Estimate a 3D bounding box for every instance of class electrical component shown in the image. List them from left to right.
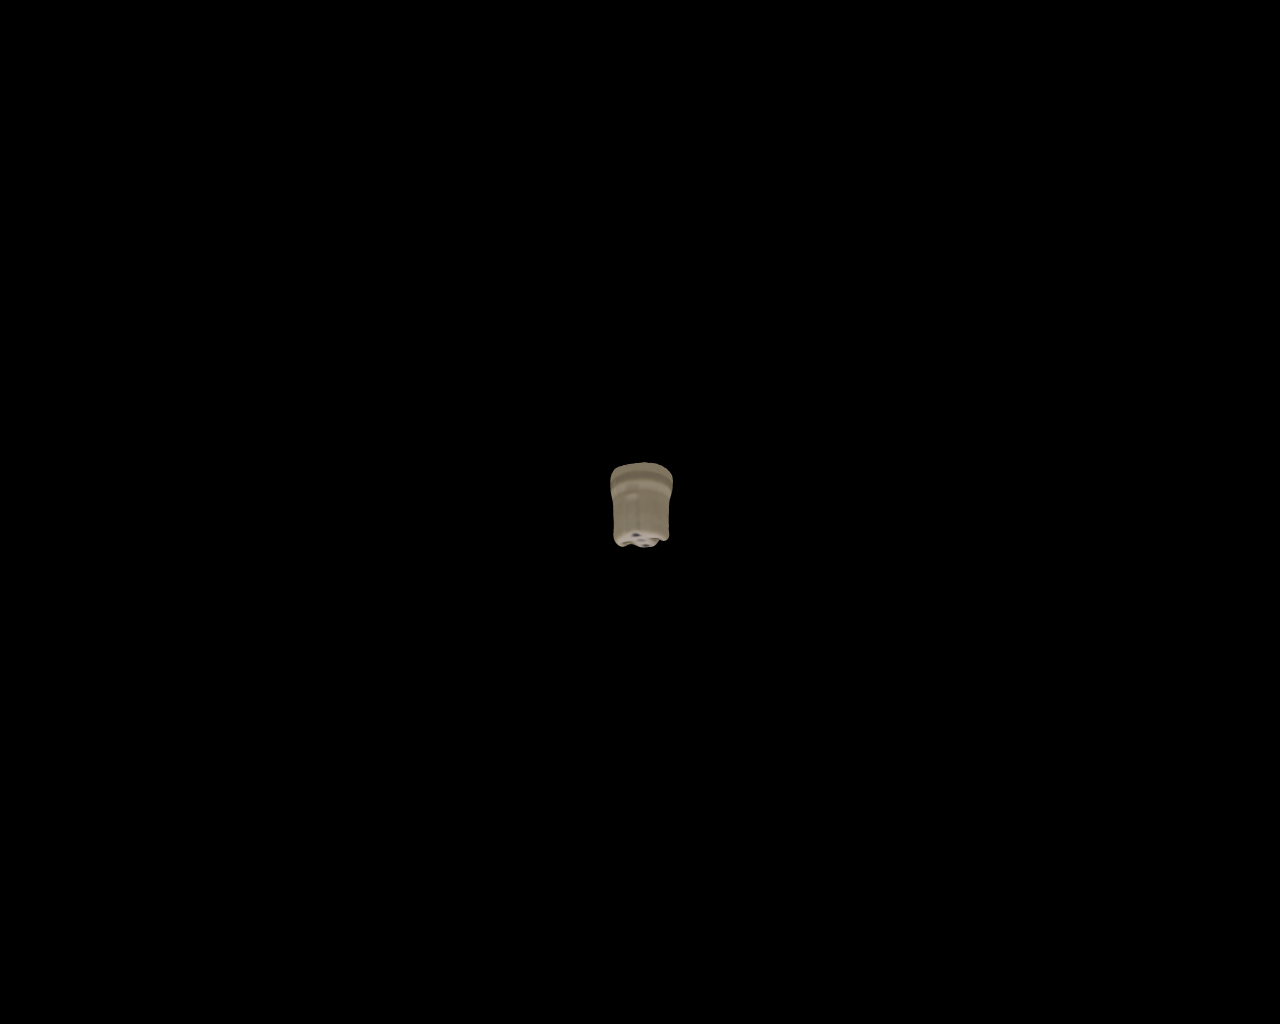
[{"bbox_3d":[0.001,-0.003,0.650,0.040,0.046,0.040,0,-26,0],"label":"electrical component"}]
